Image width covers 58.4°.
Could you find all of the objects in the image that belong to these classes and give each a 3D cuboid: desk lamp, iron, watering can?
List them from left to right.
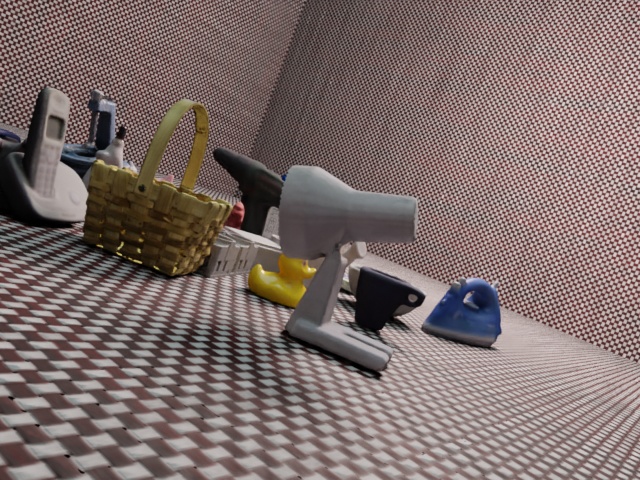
[{"bbox_3d":[0.012,0.004,1.142,0.172,0.194,0.101,21,4,11],"label":"watering can"},{"bbox_3d":[0.027,0.026,0.728,0.203,0.213,0.118,21,4,11],"label":"desk lamp"},{"bbox_3d":[0.310,0.140,1.218,0.118,0.141,0.259,23,4,39],"label":"iron"}]

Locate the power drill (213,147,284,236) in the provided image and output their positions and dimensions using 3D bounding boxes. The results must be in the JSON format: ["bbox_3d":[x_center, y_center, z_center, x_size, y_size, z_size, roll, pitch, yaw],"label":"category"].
[{"bbox_3d":[-0.166,-0.081,1.313,0.229,0.208,0.075,20,3,-5],"label":"power drill"}]

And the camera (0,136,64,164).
[{"bbox_3d":[-0.488,-0.120,0.925,0.143,0.101,0.136,19,4,-24],"label":"camera"}]

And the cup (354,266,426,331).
[{"bbox_3d":[0.108,0.106,0.949,0.117,0.095,0.092,22,4,18],"label":"cup"}]

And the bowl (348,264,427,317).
[{"bbox_3d":[0.125,0.110,1.149,0.167,0.075,0.167,21,3,-1],"label":"bowl"}]

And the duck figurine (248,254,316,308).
[{"bbox_3d":[-0.055,0.053,0.895,0.105,0.086,0.077,20,4,-14],"label":"duck figurine"}]

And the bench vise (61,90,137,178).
[{"bbox_3d":[-0.454,-0.186,1.166,0.121,0.220,0.207,21,3,4],"label":"bench vise"}]

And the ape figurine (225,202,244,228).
[{"bbox_3d":[-0.233,-0.060,1.566,0.077,0.092,0.076,21,4,11],"label":"ape figurine"}]

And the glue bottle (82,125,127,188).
[{"bbox_3d":[-0.402,-0.137,1.090,0.037,0.173,0.078,23,5,40],"label":"glue bottle"}]

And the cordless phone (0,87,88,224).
[{"bbox_3d":[-0.378,-0.117,0.830,0.094,0.185,0.148,21,3,8],"label":"cordless phone"}]

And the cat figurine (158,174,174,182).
[{"bbox_3d":[-0.300,-0.068,1.082,0.127,0.118,0.067,23,4,34],"label":"cat figurine"}]

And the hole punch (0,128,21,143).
[{"bbox_3d":[-0.620,-0.171,1.035,0.101,0.091,0.109,21,4,13],"label":"hole punch"}]
